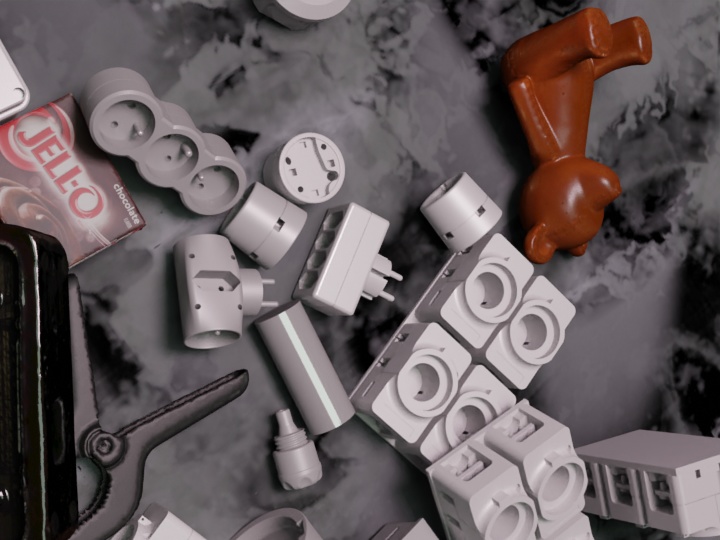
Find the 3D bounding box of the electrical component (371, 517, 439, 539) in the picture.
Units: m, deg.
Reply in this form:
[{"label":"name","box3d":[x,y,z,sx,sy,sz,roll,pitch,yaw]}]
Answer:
[{"label":"electrical component","box3d":[0.004,0.295,0.833,0.186,0.060,0.105,-39,98,-32]}]

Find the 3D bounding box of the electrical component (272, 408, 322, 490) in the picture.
[{"label":"electrical component","box3d":[-0.053,0.140,0.848,0.035,0.035,0.061,-17,91,-24]}]

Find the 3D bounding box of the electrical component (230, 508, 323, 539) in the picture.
[{"label":"electrical component","box3d":[-0.063,0.239,0.801,0.108,0.108,0.060,-47,111,-19]}]

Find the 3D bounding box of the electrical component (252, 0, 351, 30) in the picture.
[{"label":"electrical component","box3d":[-0.047,-0.235,0.864,0.080,0.051,0.080,2,86,-24]}]

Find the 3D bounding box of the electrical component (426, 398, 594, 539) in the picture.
[{"label":"electrical component","box3d":[0.133,0.215,0.876,0.105,0.060,0.186,-31,123,-23]}]

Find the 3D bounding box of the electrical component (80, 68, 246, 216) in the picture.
[{"label":"electrical component","box3d":[-0.149,-0.102,0.802,0.052,0.073,0.138,-44,132,10]}]

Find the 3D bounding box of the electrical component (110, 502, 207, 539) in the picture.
[{"label":"electrical component","box3d":[-0.159,0.221,0.786,0.056,0.050,0.089,42,72,-17]}]

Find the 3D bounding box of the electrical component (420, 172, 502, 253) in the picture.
[{"label":"electrical component","box3d":[0.084,-0.050,0.912,0.055,0.055,0.047,-45,101,-20]}]

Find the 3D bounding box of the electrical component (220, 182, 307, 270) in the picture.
[{"label":"electrical component","box3d":[-0.076,-0.036,0.838,0.047,0.055,0.055,36,73,-15]}]

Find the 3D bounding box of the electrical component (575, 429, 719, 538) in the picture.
[{"label":"electrical component","box3d":[0.260,0.182,0.924,0.089,0.150,0.061,-11,91,-25]}]

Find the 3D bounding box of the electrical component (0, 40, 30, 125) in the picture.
[{"label":"electrical component","box3d":[-0.296,-0.123,0.741,0.113,0.057,0.078,-32,100,-23]}]

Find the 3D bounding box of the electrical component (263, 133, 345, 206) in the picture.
[{"label":"electrical component","box3d":[-0.046,-0.078,0.857,0.055,0.047,0.055,2,86,-24]}]

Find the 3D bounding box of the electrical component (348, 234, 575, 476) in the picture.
[{"label":"electrical component","box3d":[0.089,0.072,0.903,0.105,0.060,0.186,43,71,-16]}]

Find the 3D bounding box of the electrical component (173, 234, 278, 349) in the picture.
[{"label":"electrical component","box3d":[-0.100,0.017,0.818,0.079,0.043,0.077,2,66,-29]}]

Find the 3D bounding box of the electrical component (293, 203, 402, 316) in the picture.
[{"label":"electrical component","box3d":[0.000,0.000,0.874,0.076,0.047,0.083,27,77,-22]}]
